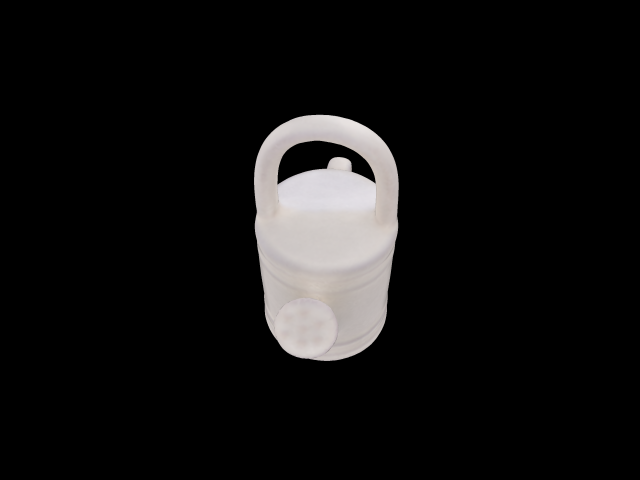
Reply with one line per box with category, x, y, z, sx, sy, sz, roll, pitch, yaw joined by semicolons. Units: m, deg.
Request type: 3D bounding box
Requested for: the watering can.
watering can;0.006;0.002;0.400;0.101;0.194;0.172;-11;50;-9
